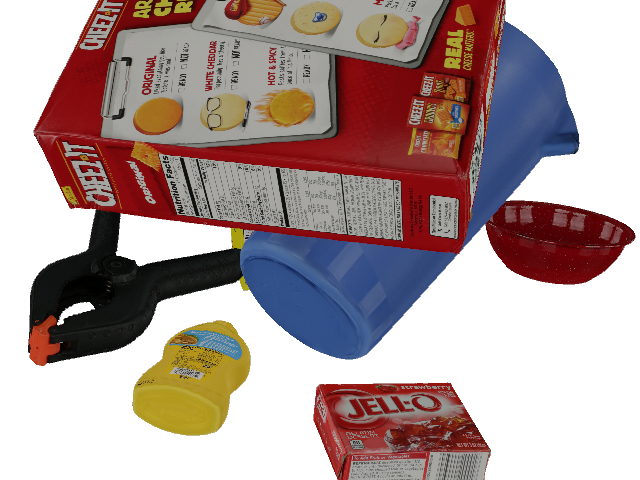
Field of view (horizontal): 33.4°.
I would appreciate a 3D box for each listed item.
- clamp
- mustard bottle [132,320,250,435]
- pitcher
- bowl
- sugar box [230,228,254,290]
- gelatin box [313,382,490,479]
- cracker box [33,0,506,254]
[{"bbox_3d":[-0.142,0.022,0.714,0.120,0.039,0.171,25,33,25],"label":"clamp"},{"bbox_3d":[-0.128,0.137,1.161,0.096,0.058,0.191,10,24,8],"label":"mustard bottle"},{"bbox_3d":[0.048,-0.043,0.741,0.242,0.145,0.149,-48,20,-25],"label":"pitcher"},{"bbox_3d":[0.243,0.005,1.118,0.162,0.055,0.162,6,17,-2],"label":"bowl"},{"bbox_3d":[-0.089,-0.036,1.329,0.048,0.176,0.093,-9,24,-11],"label":"sugar box"},{"bbox_3d":[0.046,0.114,0.632,0.089,0.030,0.073,2,24,-14],"label":"gelatin box"},{"bbox_3d":[-0.017,-0.084,0.566,0.214,0.164,0.072,7,-37,12],"label":"cracker box"}]
